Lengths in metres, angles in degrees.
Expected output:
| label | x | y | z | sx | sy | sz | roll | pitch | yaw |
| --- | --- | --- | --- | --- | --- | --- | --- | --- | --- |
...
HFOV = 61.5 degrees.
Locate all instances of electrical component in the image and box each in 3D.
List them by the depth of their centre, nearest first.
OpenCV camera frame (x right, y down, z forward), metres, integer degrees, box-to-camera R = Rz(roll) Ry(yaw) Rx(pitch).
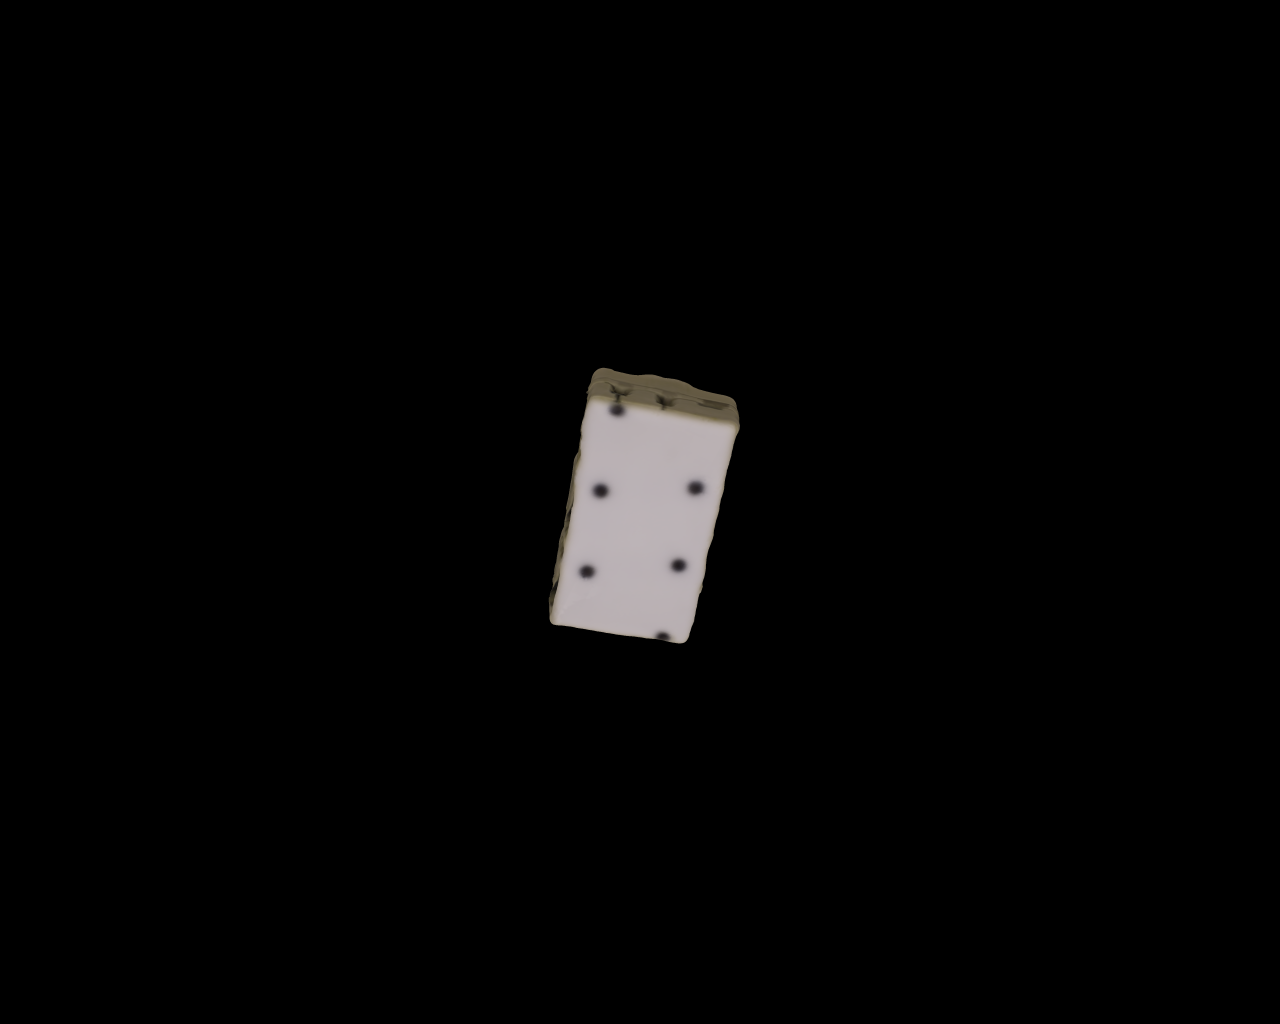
| label | x | y | z | sx | sy | sz | roll | pitch | yaw |
| --- | --- | --- | --- | --- | --- | --- | --- | --- | --- |
| electrical component | 0.001 | -0.003 | 0.650 | 0.089 | 0.150 | 0.062 | 11 | 24 | -5 |
